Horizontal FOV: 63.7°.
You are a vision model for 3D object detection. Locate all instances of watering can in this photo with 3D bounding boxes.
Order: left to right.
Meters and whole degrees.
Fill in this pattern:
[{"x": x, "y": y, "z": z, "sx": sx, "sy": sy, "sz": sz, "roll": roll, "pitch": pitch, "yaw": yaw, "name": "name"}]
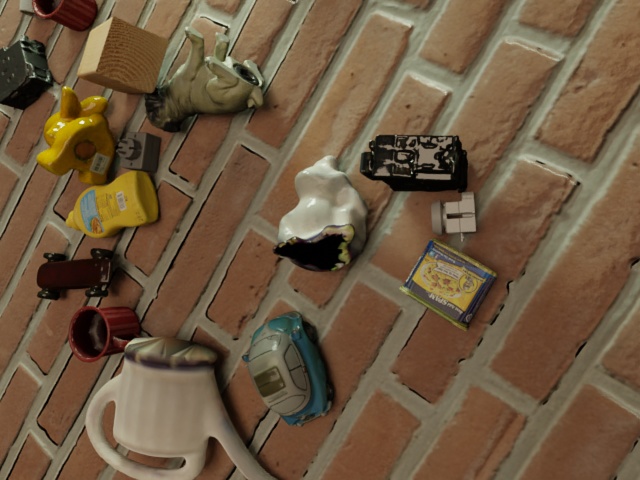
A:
[{"x": -0.205, "y": 0.272, "z": 0.805, "sx": 0.348, "sy": 0.104, "sz": 0.225, "roll": 6, "pitch": 88, "yaw": 12, "name": "watering can"}]

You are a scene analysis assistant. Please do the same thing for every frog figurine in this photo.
[{"x": 0.002, "y": -0.038, "z": 0.756, "sx": 0.136, "sy": 0.121, "sz": 0.163, "roll": -29, "pitch": 39, "yaw": 28, "name": "frog figurine"}]
